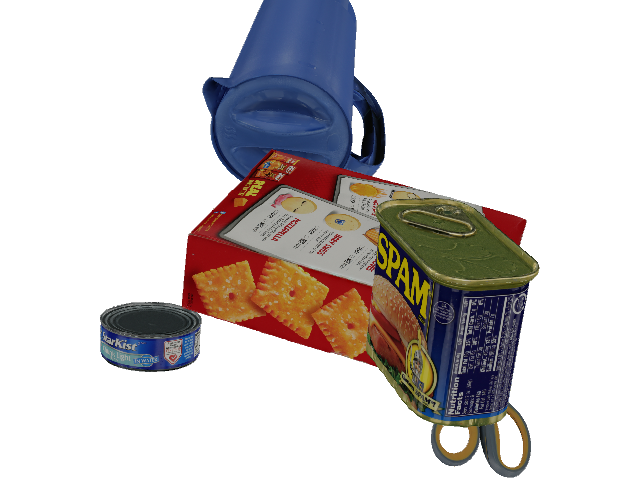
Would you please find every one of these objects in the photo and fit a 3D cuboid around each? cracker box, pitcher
[{"bbox_3d":[0.029,0.017,0.783,0.214,0.072,0.164,16,30,12],"label":"cracker box"},{"bbox_3d":[-0.016,-0.161,1.076,0.145,0.149,0.242,-9,37,15],"label":"pitcher"}]

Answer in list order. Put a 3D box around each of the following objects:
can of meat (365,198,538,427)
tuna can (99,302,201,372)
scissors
[{"bbox_3d":[0.063,0.035,0.548,0.057,0.084,0.102,-3,24,-18],"label":"can of meat"},{"bbox_3d":[-0.145,0.082,0.910,0.086,0.034,0.086,4,15,-1],"label":"tuna can"},{"bbox_3d":[0.133,0.127,0.982,0.096,0.202,0.016,-10,-36,-9],"label":"scissors"}]
